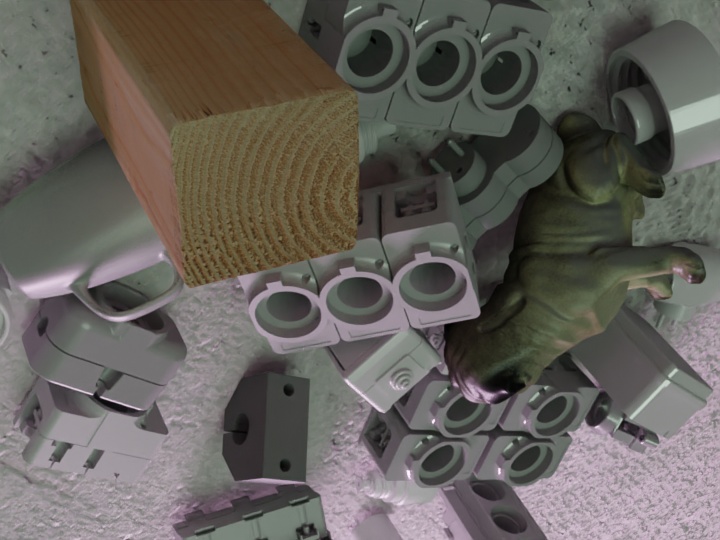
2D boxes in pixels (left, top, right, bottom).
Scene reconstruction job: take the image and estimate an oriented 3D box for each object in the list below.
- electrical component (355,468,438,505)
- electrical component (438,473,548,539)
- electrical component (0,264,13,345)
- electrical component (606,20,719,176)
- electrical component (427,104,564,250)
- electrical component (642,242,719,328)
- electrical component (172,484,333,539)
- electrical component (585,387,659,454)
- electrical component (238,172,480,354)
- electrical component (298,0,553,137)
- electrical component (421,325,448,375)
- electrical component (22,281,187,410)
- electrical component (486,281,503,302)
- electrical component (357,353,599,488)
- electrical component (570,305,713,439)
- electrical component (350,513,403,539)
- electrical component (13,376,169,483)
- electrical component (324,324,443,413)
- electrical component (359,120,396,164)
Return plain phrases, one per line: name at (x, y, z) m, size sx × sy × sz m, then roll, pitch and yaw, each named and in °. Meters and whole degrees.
electrical component at (0.032, 0.186, 0.944) m, size 0.078 × 0.040 × 0.040 m, roll 4°, pitch 120°, yaw -31°
electrical component at (0.126, 0.248, 0.986) m, size 0.079 × 0.121 × 0.063 m, roll 1°, pitch 124°, yaw -30°
electrical component at (-0.246, 0.020, 0.658) m, size 0.058 × 0.057 × 0.078 m, roll 23°, pitch 109°, yaw -39°
electrical component at (0.219, -0.120, 0.785) m, size 0.060 × 0.108 × 0.108 m, roll -22°, pitch 131°, yaw -6°
electrical component at (0.076, -0.068, 0.777) m, size 0.138 × 0.052 × 0.074 m, roll -45°, pitch 132°, yaw 7°
electrical component at (0.287, 0.019, 0.962) m, size 0.077 × 0.044 × 0.079 m, roll -2°, pitch 124°, yaw -28°
electrical component at (-0.088, 0.223, 0.883) m, size 0.121 × 0.079 × 0.063 m, roll -13°, pitch 99°, yaw -21°
electrical component at (0.247, 0.138, 1.017) m, size 0.055 × 0.066 × 0.048 m, roll 24°, pitch 110°, yaw -18°
electrical component at (0.000, 0.000, 0.738) m, size 0.150 × 0.061 × 0.089 m, roll -11°, pitch 132°, yaw 11°
electrical component at (0.041, -0.142, 0.697) m, size 0.150 × 0.061 × 0.089 m, roll 2°, pitch 121°, yaw -30°
electrical component at (0.077, 0.054, 0.863) m, size 0.066 × 0.055 × 0.048 m, roll 10°, pitch 117°, yaw -33°
electrical component at (-0.168, 0.047, 0.723) m, size 0.095 × 0.053 × 0.059 m, roll 26°, pitch 107°, yaw -39°
electrical component at (0.140, 0.043, 0.889) m, size 0.078 × 0.058 × 0.057 m, roll -16°, pitch 127°, yaw -23°
electrical component at (0.107, 0.127, 0.929) m, size 0.186 × 0.060 × 0.105 m, roll 6°, pitch 119°, yaw -32°
electrical component at (0.242, 0.083, 0.937) m, size 0.078 × 0.113 × 0.057 m, roll 29°, pitch 108°, yaw -40°
electrical component at (0.023, 0.256, 0.968) m, size 0.040 × 0.078 × 0.040 m, roll -24°, pitch 145°, yaw -18°
electrical component at (-0.187, 0.107, 0.758) m, size 0.089 × 0.050 × 0.055 m, roll 21°, pitch 110°, yaw -38°
electrical component at (0.010, 0.054, 0.798) m, size 0.062 × 0.096 × 0.061 m, roll -42°, pitch 130°, yaw 4°
electrical component at (-0.007, -0.092, 0.720) m, size 0.062 × 0.043 × 0.043 m, roll -19°, pitch 130°, yaw -18°
